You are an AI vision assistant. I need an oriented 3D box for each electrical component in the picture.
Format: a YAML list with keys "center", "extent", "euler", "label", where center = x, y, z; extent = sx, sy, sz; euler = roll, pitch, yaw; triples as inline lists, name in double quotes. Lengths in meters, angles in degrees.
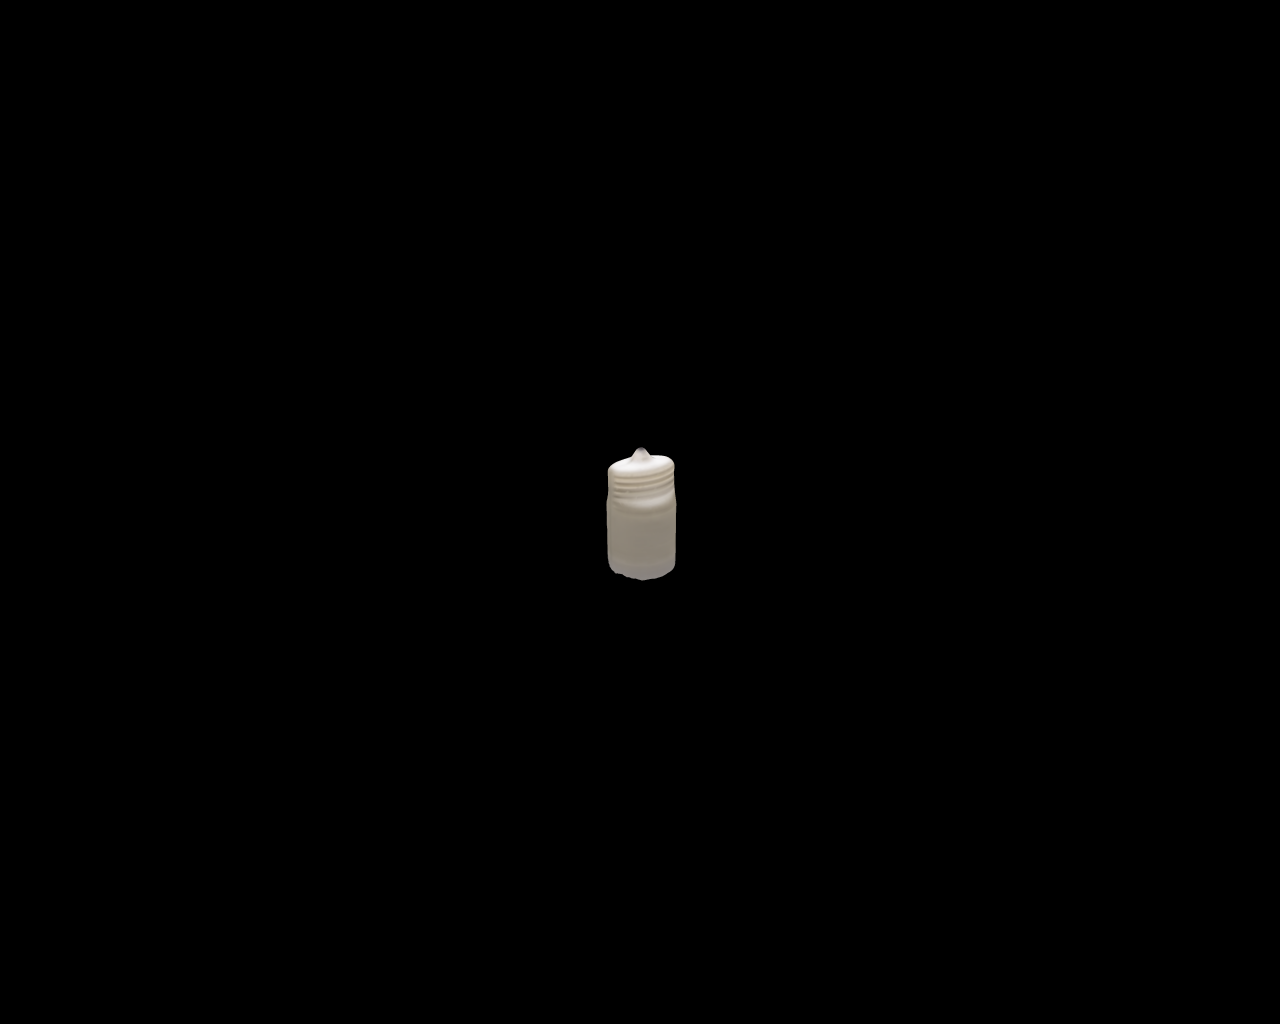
- center: [0.001, -0.003, 0.650]
  extent: [0.043, 0.080, 0.043]
  euler: [0, 25, 0]
  label: "electrical component"
